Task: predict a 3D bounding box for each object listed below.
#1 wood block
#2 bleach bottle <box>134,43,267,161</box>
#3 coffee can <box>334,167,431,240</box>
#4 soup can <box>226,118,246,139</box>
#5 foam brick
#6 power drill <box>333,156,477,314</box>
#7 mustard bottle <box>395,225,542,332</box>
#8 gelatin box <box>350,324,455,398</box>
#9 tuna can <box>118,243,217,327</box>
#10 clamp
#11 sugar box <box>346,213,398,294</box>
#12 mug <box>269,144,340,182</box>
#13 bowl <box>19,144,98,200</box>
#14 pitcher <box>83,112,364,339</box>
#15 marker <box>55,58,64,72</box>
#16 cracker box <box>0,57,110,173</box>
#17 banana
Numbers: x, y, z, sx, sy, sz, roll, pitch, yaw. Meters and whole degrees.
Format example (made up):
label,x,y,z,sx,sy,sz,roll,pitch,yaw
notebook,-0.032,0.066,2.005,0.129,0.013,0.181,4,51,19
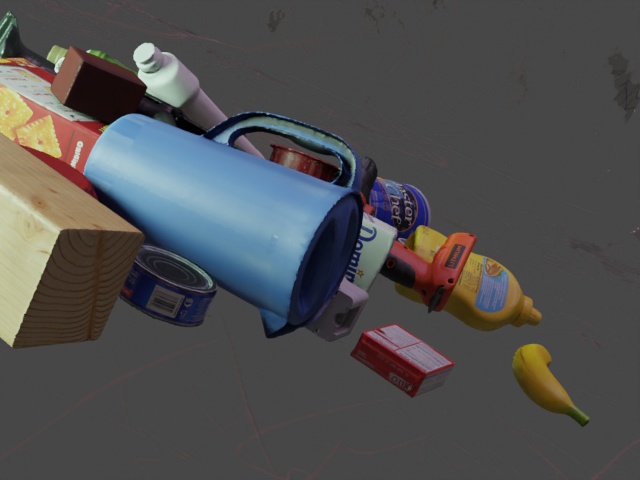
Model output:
label,x,y,z,sx,sy,sz,roll,pitch,yaw
wood block,-0.238,-0.018,0.762,0.206,0.091,0.090,32,14,25
bleach bottle,-0.153,-0.151,1.294,0.103,0.068,0.250,37,-9,39
coffee can,0.066,-0.034,1.407,0.103,0.103,0.140,37,17,37
soup can,-0.156,-0.138,1.457,0.069,0.068,0.102,33,15,26
foam brick,-0.228,-0.156,1.097,0.078,0.053,0.051,20,15,-38
power drill,0.085,-0.008,1.260,0.188,0.057,0.184,24,50,6
mustard bottle,0.190,0.061,1.330,0.191,0.058,0.096,25,50,-10
gelatin box,0.079,0.114,1.010,0.073,0.030,0.089,33,14,21
tuna can,-0.129,0.037,0.891,0.086,0.034,0.086,25,13,-6
clamp,-0.155,-0.123,1.151,0.120,0.039,0.172,25,11,-43
sugar box,-0.013,-0.007,1.166,0.176,0.093,0.048,26,13,0
mug,-0.021,-0.062,1.333,0.117,0.081,0.093,20,-1,-5
bowl,-0.248,-0.040,0.911,0.162,0.055,0.162,25,13,-7
pitcher,-0.086,-0.035,0.971,0.243,0.145,0.149,24,42,18
marker,-0.248,-0.171,1.217,0.121,0.020,0.020,30,7,-41
cracker box,-0.276,-0.118,1.132,0.214,0.072,0.164,29,13,5
banana,0.244,0.151,1.186,0.069,0.037,0.198,42,12,-10
